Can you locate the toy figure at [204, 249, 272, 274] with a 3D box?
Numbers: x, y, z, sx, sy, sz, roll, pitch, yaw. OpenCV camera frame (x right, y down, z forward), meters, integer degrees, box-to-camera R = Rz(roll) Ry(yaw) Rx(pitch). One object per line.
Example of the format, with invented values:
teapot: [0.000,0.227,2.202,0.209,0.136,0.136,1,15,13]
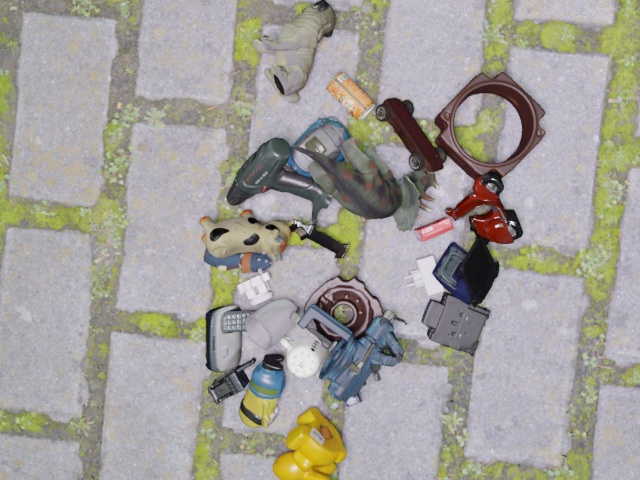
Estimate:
toy figure: [-0.186,0.043,1.228,0.155,0.058,0.064,12,92,0]

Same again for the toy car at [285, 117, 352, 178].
toy car: [-0.005,-0.204,1.191,0.162,0.103,0.109,-37,89,1]

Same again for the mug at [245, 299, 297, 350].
mug: [-0.098,0.187,1.190,0.081,0.107,0.109,22,132,37]

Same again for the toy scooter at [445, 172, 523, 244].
toy scooter: [0.356,-0.054,1.179,0.135,0.075,0.183,-23,117,21]

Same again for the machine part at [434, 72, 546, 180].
machine part: [0.370,-0.247,1.179,0.201,0.087,0.201,44,91,1]

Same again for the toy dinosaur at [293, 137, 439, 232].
toy dinosaur: [0.103,-0.101,1.094,0.192,0.404,0.131,51,120,20]

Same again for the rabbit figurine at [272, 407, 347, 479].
rabbit figurine: [-0.029,0.490,1.220,0.162,0.122,0.173,41,107,-8]

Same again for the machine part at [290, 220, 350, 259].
machine part: [-0.002,-0.004,1.214,0.139,0.084,0.039,28,70,-7]

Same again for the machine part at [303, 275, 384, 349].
machine part: [0.053,0.167,1.220,0.179,0.056,0.179,0,92,4]

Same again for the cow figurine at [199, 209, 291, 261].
cow figurine: [-0.156,-0.005,1.184,0.195,0.127,0.085,-9,132,-22]

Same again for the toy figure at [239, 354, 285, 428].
toy figure: [-0.128,0.340,1.213,0.089,0.082,0.180,20,111,22]

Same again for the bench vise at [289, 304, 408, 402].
bench vise: [0.051,0.209,1.137,0.240,0.129,0.223,36,92,-1]

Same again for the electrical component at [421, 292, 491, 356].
electrical component: [0.300,0.184,1.208,0.134,0.058,0.115,20,90,1]

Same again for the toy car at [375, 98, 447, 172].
toy car: [0.198,-0.226,1.175,0.089,0.053,0.202,-19,72,-37]

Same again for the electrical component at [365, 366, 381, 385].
electrical component: [0.103,0.286,1.235,0.063,0.021,0.094,-19,98,4]

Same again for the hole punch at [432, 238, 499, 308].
hole punch: [0.321,0.069,1.179,0.142,0.092,0.115,-51,118,-34]

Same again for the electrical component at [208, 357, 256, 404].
electrical component: [-0.191,0.318,1.228,0.119,0.075,0.047,-29,90,0]

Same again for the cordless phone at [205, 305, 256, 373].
cordless phone: [-0.170,0.221,1.228,0.184,0.089,0.146,-1,91,-16]

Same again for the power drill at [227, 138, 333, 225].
power drill: [-0.082,-0.114,1.183,0.207,0.232,0.086,29,49,-9]

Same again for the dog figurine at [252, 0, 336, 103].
dog figurine: [-0.030,-0.419,1.196,0.190,0.121,0.172,-29,124,-14]
